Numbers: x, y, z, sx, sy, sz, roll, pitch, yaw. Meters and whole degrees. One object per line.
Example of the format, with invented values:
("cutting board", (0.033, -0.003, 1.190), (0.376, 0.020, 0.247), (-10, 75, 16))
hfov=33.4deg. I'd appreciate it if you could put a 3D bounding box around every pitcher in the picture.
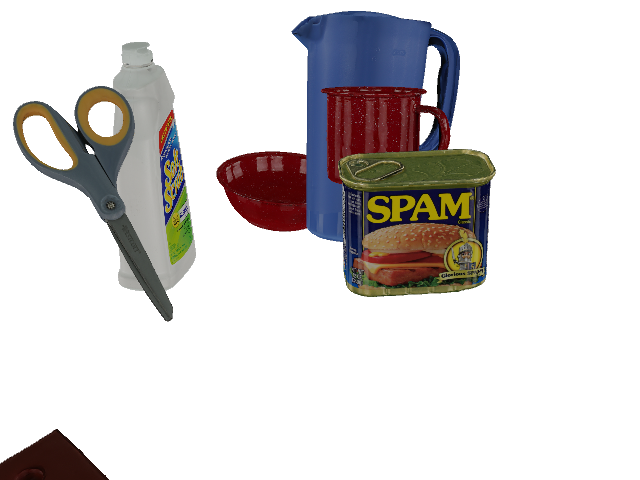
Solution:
("pitcher", (0.055, -0.124, 1.157), (0.149, 0.243, 0.144), (8, 11, 26))

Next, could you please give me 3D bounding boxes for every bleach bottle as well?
("bleach bottle", (-0.182, -0.079, 1.117), (0.068, 0.251, 0.102), (4, 26, 15))

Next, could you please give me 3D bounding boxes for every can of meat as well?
("can of meat", (0.063, -0.012, 0.718), (0.102, 0.084, 0.057), (-3, 25, -2))

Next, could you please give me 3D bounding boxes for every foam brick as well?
("foam brick", (-0.116, 0.136, 0.484), (0.052, 0.051, 0.078), (-31, 43, -30))

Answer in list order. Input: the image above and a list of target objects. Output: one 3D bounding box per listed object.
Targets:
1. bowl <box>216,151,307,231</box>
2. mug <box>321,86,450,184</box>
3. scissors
("bowl", (-0.048, -0.055, 1.299), (0.162, 0.055, 0.162), (4, 26, -2))
("mug", (0.058, -0.092, 0.939), (0.117, 0.081, 0.093), (5, 13, 22))
("scissors", (-0.142, -0.039, 0.778), (0.096, 0.202, 0.016), (-40, -15, -22))
